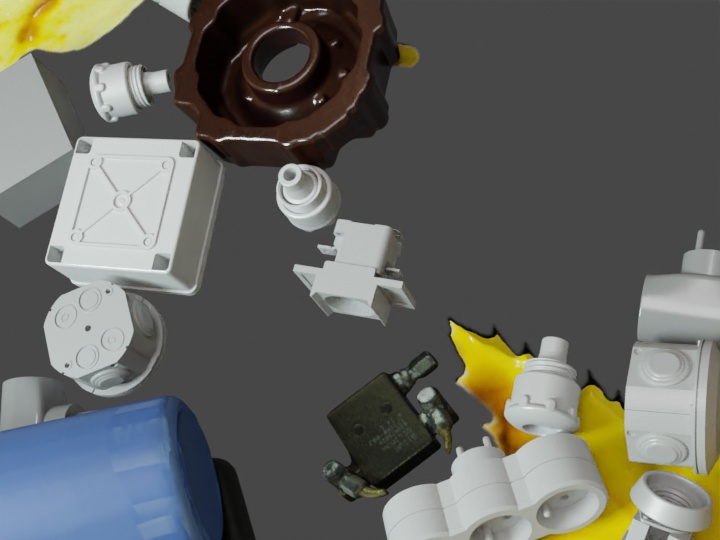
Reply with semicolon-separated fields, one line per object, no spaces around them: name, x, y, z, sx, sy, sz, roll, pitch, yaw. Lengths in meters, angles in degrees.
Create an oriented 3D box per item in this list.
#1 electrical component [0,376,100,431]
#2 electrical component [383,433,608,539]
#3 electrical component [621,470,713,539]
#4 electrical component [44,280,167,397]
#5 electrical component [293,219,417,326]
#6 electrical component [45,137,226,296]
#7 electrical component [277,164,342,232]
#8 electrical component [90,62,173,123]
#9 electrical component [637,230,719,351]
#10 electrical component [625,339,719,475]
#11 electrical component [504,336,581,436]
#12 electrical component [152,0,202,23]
electrical component;-0.223;0.118;0.781;0.079;0.044;0.077;-9;68;14
electrical component;0.079;0.137;0.678;0.138;0.052;0.073;-23;41;8
electrical component;0.178;0.152;0.632;0.048;0.066;0.055;22;112;23
electrical component;-0.188;0.050;0.791;0.080;0.051;0.080;-6;69;15
electrical component;0.000;0.000;0.757;0.081;0.042;0.063;10;72;20
electrical component;-0.169;-0.042;0.816;0.109;0.056;0.108;4;72;18
electrical component;-0.040;-0.056;0.779;0.043;0.062;0.043;-6;69;15
electrical component;-0.183;-0.147;0.868;0.062;0.048;0.048;-10;68;6
electrical component;0.222;0.012;0.683;0.077;0.044;0.079;8;73;20
electrical component;0.191;0.081;0.649;0.051;0.080;0.080;2;71;23
electrical component;0.121;0.074;0.693;0.048;0.048;0.062;6;66;19
electrical component;-0.140;-0.230;0.859;0.047;0.055;0.055;36;84;11
